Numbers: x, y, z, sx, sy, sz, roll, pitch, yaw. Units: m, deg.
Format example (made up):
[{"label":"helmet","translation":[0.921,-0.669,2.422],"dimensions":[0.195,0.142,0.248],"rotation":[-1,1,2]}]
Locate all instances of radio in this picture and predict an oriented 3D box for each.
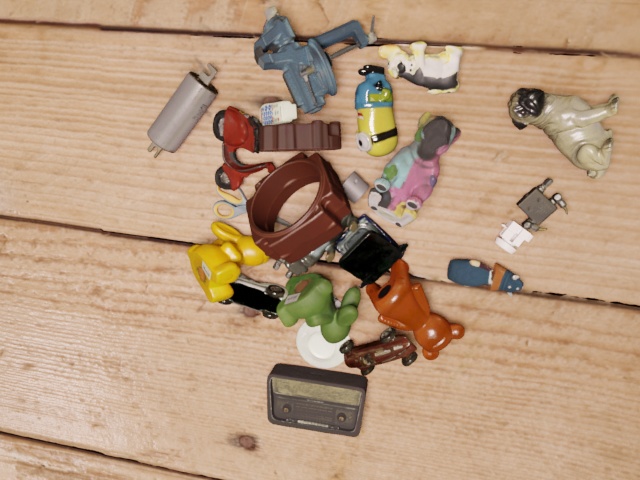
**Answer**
[{"label":"radio","translation":[-0.008,0.372,1.254],"dimensions":[0.230,0.073,0.131],"rotation":[6,103,10]}]

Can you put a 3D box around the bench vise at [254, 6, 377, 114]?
[{"label":"bench vise","translation":[-0.006,-0.382,1.079],"dimensions":[0.241,0.129,0.223],"rotation":[-26,86,-5]}]

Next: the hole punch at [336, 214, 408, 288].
[{"label":"hole punch","translation":[0.101,0.021,1.162],"dimensions":[0.115,0.092,0.142],"rotation":[35,105,-30]}]

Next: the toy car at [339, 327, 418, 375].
[{"label":"toy car","translation":[0.124,0.248,1.171],"dimensions":[0.089,0.053,0.202],"rotation":[51,139,-11]}]

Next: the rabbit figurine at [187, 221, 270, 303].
[{"label":"rabbit figurine","translation":[-0.196,0.040,1.196],"dimensions":[0.163,0.173,0.121],"rotation":[47,145,33]}]

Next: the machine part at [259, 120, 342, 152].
[{"label":"machine part","translation":[-0.042,-0.207,1.088],"dimensions":[0.179,0.179,0.056],"rotation":[-1,98,11]}]

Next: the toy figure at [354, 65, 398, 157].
[{"label":"toy figure","translation":[0.115,-0.260,1.095],"dimensions":[0.089,0.082,0.180],"rotation":[2,99,11]}]

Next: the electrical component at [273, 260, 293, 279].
[{"label":"electrical component","translation":[-0.067,0.038,1.223],"dimensions":[0.063,0.021,0.094],"rotation":[33,105,3]}]

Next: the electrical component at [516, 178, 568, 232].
[{"label":"electrical component","translation":[0.447,-0.065,1.086],"dimensions":[0.102,0.045,0.078],"rotation":[-39,93,16]}]

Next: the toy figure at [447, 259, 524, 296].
[{"label":"toy figure","translation":[0.348,0.074,1.129],"dimensions":[0.155,0.064,0.058],"rotation":[11,66,4]}]

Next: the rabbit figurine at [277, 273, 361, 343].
[{"label":"rabbit figurine","translation":[0.016,0.151,1.179],"dimensions":[0.159,0.121,0.170],"rotation":[-26,119,25]}]

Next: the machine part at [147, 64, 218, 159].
[{"label":"machine part","translation":[-0.301,-0.277,1.175],"dimensions":[0.079,0.079,0.243],"rotation":[42,105,0]}]

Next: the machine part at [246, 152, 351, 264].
[{"label":"machine part","translation":[-0.050,-0.070,1.104],"dimensions":[0.201,0.201,0.087],"rotation":[-34,136,17]}]

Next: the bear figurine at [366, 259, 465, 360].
[{"label":"bear figurine","translation":[0.207,0.154,1.160],"dimensions":[0.195,0.132,0.120],"rotation":[37,109,-17]}]

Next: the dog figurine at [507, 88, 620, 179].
[{"label":"dog figurine","translation":[0.461,-0.206,1.038],"dimensions":[0.191,0.121,0.172],"rotation":[5,100,24]}]

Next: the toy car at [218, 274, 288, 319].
[{"label":"toy car","translation":[-0.159,0.125,1.244],"dimensions":[0.202,0.056,0.073],"rotation":[16,111,9]}]

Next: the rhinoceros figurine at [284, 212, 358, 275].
[{"label":"rhinoceros figurine","translation":[-0.002,-0.003,1.158],"dimensions":[0.073,0.112,0.190],"rotation":[40,94,-23]}]

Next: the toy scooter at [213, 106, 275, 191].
[{"label":"toy scooter","translation":[-0.161,-0.195,1.166],"dimensions":[0.135,0.075,0.183],"rotation":[5,106,11]}]

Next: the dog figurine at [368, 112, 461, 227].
[{"label":"dog figurine","translation":[0.199,-0.152,1.095],"dimensions":[0.108,0.191,0.219],"rotation":[31,72,6]}]

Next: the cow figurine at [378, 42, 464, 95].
[{"label":"cow figurine","translation":[0.196,-0.342,1.070],"dimensions":[0.167,0.068,0.098],"rotation":[7,109,11]}]
